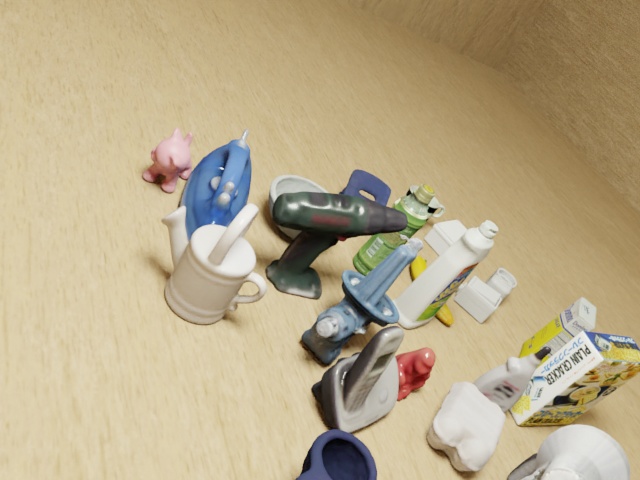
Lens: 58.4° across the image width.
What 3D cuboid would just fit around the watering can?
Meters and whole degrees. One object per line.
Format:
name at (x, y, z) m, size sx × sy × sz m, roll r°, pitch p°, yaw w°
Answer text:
watering can at (-0.150, 0.021, 0.822) m, size 0.173 × 0.194 × 0.101 m, roll 23°, pitch 34°, yaw -19°

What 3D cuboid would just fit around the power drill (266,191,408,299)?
power drill at (0.009, 0.003, 0.976) m, size 0.230 × 0.208 × 0.075 m, roll 15°, pitch 38°, yaw -29°

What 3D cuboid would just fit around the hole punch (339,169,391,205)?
hole punch at (0.101, -0.090, 1.288) m, size 0.109 × 0.091 × 0.101 m, roll 28°, pitch 33°, yaw -11°

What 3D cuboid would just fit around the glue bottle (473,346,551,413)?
glue bottle at (0.342, 0.240, 1.008) m, size 0.078 × 0.173 × 0.037 m, roll 29°, pitch 33°, yaw -10°

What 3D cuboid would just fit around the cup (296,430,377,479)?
cup at (0.001, 0.298, 0.697) m, size 0.118 × 0.095 × 0.091 m, roll -2°, pitch 48°, yaw -44°

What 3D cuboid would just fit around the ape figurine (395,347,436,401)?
ape figurine at (0.156, 0.213, 0.949) m, size 0.078 × 0.092 × 0.076 m, roll 19°, pitch 36°, yaw -23°

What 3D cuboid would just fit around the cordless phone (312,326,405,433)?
cordless phone at (0.086, 0.188, 0.831) m, size 0.148 × 0.185 × 0.094 m, roll -10°, pitch 53°, yaw -48°

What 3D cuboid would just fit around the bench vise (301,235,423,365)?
bench vise at (0.081, 0.098, 0.910) m, size 0.121 × 0.219 × 0.208 m, roll 35°, pitch 32°, yaw 0°

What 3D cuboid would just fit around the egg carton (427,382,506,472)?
egg carton at (0.239, 0.302, 0.931) m, size 0.107 × 0.069 × 0.151 m, roll 41°, pitch 33°, yaw 9°

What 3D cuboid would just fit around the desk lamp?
desk lamp at (0.305, 0.358, 0.786) m, size 0.204 × 0.213 × 0.117 m, roll -5°, pitch 50°, yaw -46°

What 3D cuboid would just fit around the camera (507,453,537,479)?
camera at (0.403, 0.399, 0.928) m, size 0.137 × 0.100 × 0.143 m, roll -11°, pitch 54°, yaw -49°

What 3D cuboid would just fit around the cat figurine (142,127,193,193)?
cat figurine at (-0.257, -0.150, 1.015) m, size 0.067 × 0.117 × 0.128 m, roll 31°, pitch 33°, yaw -6°

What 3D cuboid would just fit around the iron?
iron at (-0.167, -0.085, 0.991) m, size 0.119 × 0.141 × 0.258 m, roll 24°, pitch 34°, yaw -17°

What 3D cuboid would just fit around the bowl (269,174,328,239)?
bowl at (-0.036, -0.048, 1.126) m, size 0.168 × 0.074 × 0.167 m, roll 24°, pitch 34°, yaw -17°
